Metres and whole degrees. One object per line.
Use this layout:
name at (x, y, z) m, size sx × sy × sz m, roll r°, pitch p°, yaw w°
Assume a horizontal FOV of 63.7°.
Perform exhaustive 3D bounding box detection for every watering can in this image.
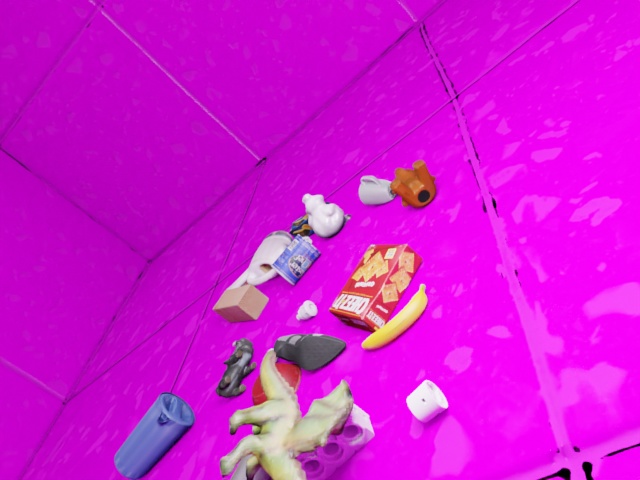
watering can at (-0.216, 0.086, 1.918) m, size 0.343 × 0.103 × 0.230 m, roll -25°, pitch 29°, yaw 40°

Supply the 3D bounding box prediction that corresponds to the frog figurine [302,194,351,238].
frog figurine at (0.005, -0.087, 1.733) m, size 0.136 × 0.158 × 0.125 m, roll -19°, pitch 35°, yaw 52°

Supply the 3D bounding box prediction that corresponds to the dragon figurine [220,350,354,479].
dragon figurine at (-0.043, 0.331, 0.955) m, size 0.241 × 0.120 × 0.420 m, roll -19°, pitch 32°, yaw 19°
